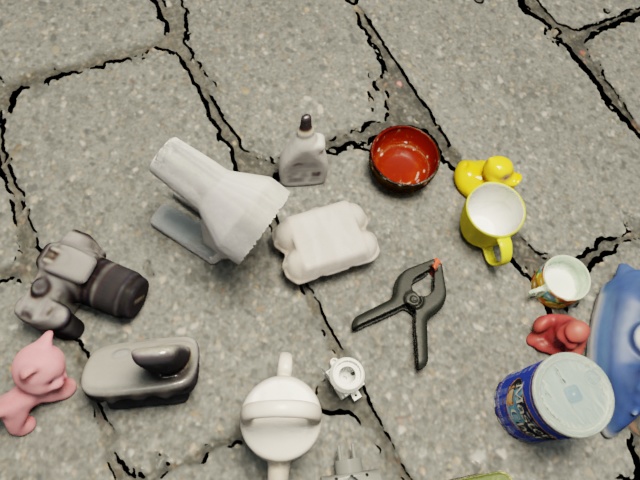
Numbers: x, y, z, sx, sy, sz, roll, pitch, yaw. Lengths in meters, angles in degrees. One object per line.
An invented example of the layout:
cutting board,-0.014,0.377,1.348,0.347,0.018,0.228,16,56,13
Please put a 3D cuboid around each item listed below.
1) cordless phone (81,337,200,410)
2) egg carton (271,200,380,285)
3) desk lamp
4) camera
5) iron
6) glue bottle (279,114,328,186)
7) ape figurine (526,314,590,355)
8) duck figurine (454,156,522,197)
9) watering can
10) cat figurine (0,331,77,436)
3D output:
cordless phone,-0.230,0.154,0.715,0.147,0.185,0.094,-8,69,-8
egg carton,0.008,0.003,0.859,0.150,0.069,0.107,-18,71,-12
desk lamp,-0.146,-0.043,0.786,0.203,0.213,0.118,30,69,8
camera,-0.319,0.069,0.787,0.136,0.101,0.143,21,68,4
iron,0.461,0.148,0.801,0.118,0.141,0.258,21,68,4
glue bottle,-0.023,-0.135,0.856,0.078,0.173,0.037,-3,68,-6
ape figurine,0.353,0.137,0.823,0.076,0.092,0.077,-19,71,-12
duck figurine,0.272,-0.105,0.916,0.104,0.086,0.077,25,68,5
watering can,-0.045,0.226,0.697,0.101,0.194,0.172,-17,70,-11
cat figurine,-0.370,0.182,0.728,0.067,0.118,0.128,40,70,11
